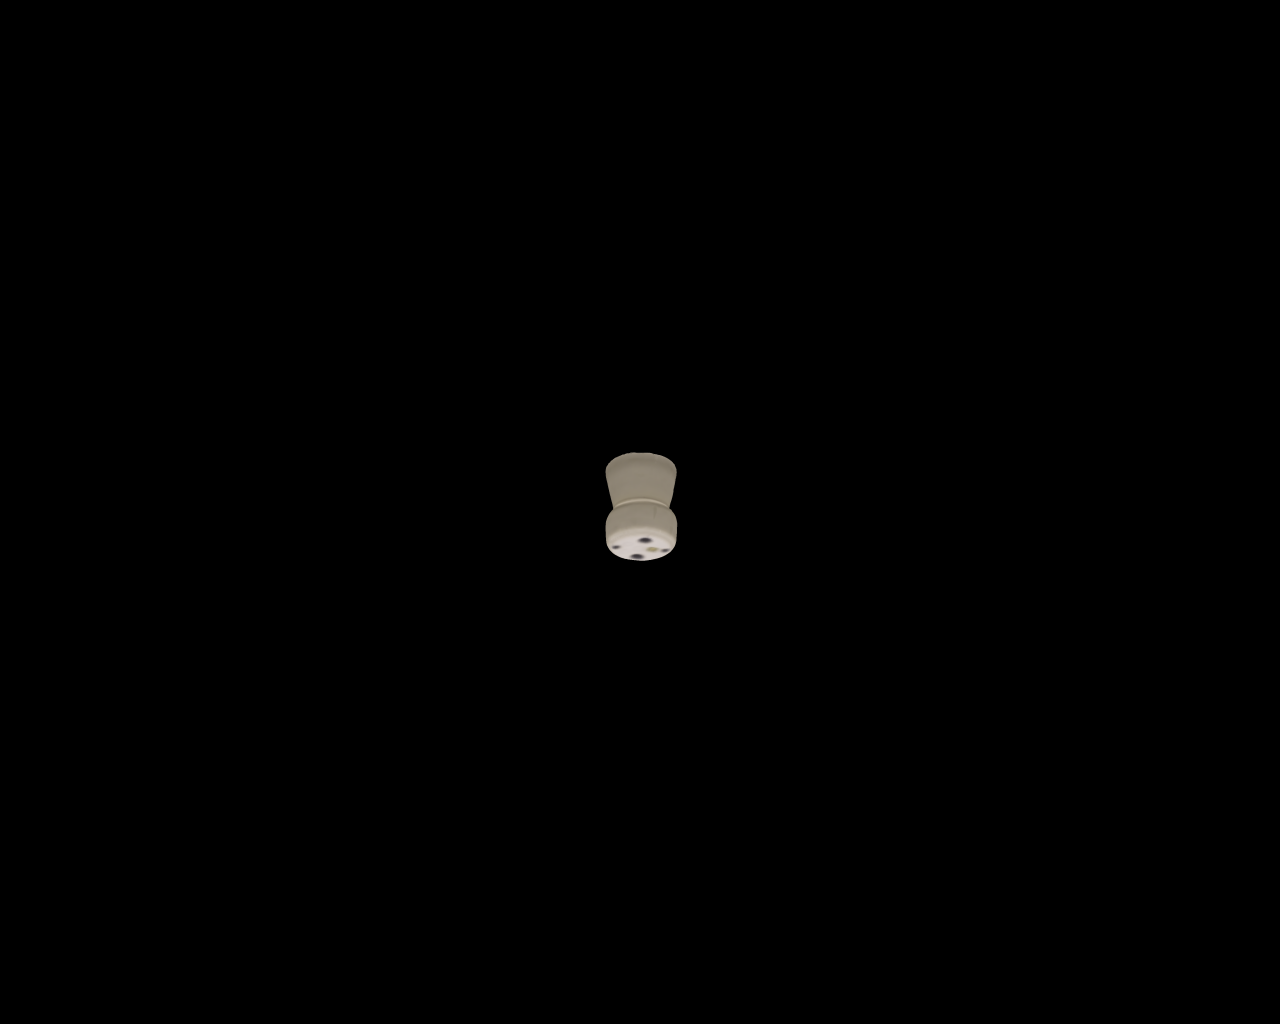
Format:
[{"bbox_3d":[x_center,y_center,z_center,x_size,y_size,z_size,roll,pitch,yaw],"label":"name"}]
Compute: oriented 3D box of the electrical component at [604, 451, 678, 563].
[{"bbox_3d":[0.001,-0.003,0.650,0.045,0.055,0.044,0,-28,0],"label":"electrical component"}]
